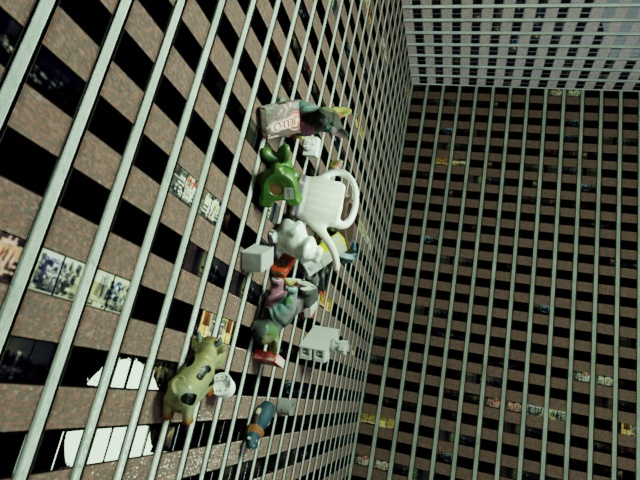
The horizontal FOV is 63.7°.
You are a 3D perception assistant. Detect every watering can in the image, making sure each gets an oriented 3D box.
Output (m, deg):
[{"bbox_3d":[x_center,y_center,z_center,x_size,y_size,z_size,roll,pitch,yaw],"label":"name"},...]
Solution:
[{"bbox_3d":[0.005,-0.084,1.671,0.102,0.224,0.353,103,-1,-69],"label":"watering can"}]

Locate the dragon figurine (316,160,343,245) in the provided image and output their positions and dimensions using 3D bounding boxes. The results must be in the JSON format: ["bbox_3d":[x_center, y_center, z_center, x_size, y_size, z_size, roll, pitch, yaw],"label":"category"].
[{"bbox_3d":[0.026,-0.129,1.957,0.249,0.122,0.400,-75,179,-46],"label":"dragon figurine"}]

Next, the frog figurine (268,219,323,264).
[{"bbox_3d":[-0.063,0.004,1.570,0.125,0.159,0.135,-58,150,-59],"label":"frog figurine"}]
